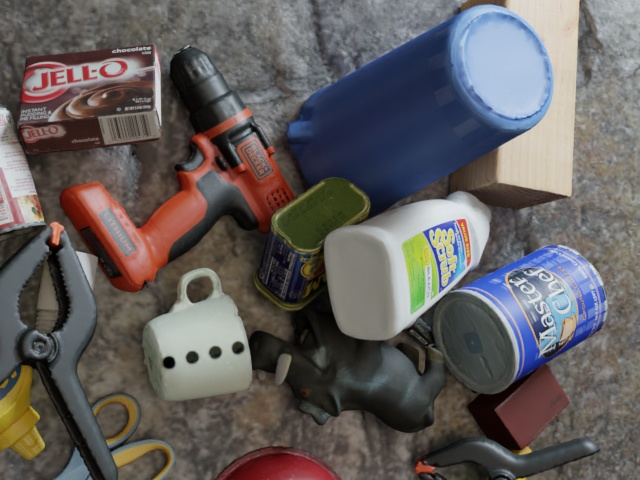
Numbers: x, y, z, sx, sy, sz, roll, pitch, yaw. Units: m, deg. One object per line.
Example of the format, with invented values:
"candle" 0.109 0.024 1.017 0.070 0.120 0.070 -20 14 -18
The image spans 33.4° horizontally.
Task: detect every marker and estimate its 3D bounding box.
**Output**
"marker" 0.119 0.109 1.045 0.121 0.020 0.020 42 68 -15

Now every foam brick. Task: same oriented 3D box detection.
"foam brick" 0.196 0.163 1.056 0.078 0.051 0.053 -37 100 -24

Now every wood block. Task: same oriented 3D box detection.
"wood block" 0.195 -0.143 1.074 0.090 0.091 0.206 9 80 -24

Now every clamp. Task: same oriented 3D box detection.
"clamp" -0.230 0.088 0.816 0.164 0.036 0.210 8 74 -33
"clamp" 0.178 0.223 1.005 0.171 0.039 0.120 21 81 5

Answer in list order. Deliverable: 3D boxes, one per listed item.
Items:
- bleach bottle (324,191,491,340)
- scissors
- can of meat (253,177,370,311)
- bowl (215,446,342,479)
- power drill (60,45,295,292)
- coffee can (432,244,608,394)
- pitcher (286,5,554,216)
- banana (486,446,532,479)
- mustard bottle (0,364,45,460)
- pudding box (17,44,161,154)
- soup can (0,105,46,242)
"bleach bottle" 0.096 0.003 0.976 0.250 0.068 0.102 -30 118 -54
"scissors" -0.218 0.187 0.875 0.201 0.016 0.096 -10 82 -27
"can of meat" -0.006 0.001 0.950 0.057 0.084 0.101 40 53 19
"bowl" -0.027 0.264 0.938 0.161 0.055 0.162 4 80 -25
"power drill" -0.128 -0.056 0.931 0.187 0.057 0.184 -34 98 -24
"coffee can" 0.192 0.074 1.026 0.140 0.103 0.103 -22 93 -35
"pitcher" 0.097 -0.111 0.941 0.145 0.243 0.149 51 60 -10
"banana" 0.175 0.297 1.029 0.069 0.037 0.198 -1 75 -2
"mustard bottle" -0.284 0.096 0.838 0.096 0.058 0.191 -43 102 -29
"pudding box" -0.188 -0.117 0.879 0.113 0.039 0.090 -5 47 -4
"soup can" -0.269 -0.051 0.859 0.068 0.069 0.102 -17 90 -26
